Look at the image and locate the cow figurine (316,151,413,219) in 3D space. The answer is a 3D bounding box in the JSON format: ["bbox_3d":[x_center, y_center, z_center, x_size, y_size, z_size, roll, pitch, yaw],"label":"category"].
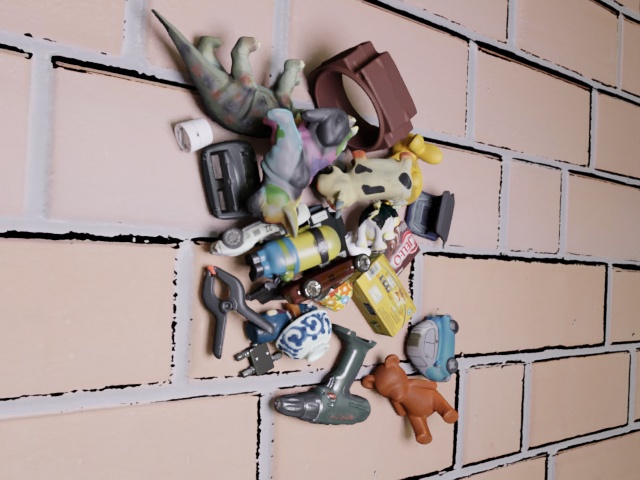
[{"bbox_3d":[0.089,-0.111,1.078,0.195,0.085,0.127,1,73,-1],"label":"cow figurine"}]

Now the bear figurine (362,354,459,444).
[{"bbox_3d":[0.198,0.351,1.206,0.120,0.132,0.195,-43,125,10],"label":"bear figurine"}]

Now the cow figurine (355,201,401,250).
[{"bbox_3d":[0.130,-0.049,1.162,0.167,0.068,0.098,-44,139,-57],"label":"cow figurine"}]

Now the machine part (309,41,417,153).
[{"bbox_3d":[0.080,-0.277,1.079,0.087,0.201,0.201,-42,112,-24],"label":"machine part"}]

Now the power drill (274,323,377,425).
[{"bbox_3d":[0.029,0.283,1.122,0.232,0.086,0.207,28,72,-32],"label":"power drill"}]

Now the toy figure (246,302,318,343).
[{"bbox_3d":[-0.072,0.158,1.067,0.154,0.064,0.058,-17,57,-37],"label":"toy figure"}]

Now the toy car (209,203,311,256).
[{"bbox_3d":[-0.113,-0.018,1.010,0.202,0.073,0.056,-27,94,-19],"label":"toy car"}]

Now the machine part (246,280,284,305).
[{"bbox_3d":[-0.072,0.101,1.063,0.139,0.084,0.039,4,55,-45],"label":"machine part"}]

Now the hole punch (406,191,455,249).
[{"bbox_3d":[0.267,-0.058,1.284,0.115,0.092,0.142,29,69,-61],"label":"hole punch"}]

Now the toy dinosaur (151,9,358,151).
[{"bbox_3d":[-0.131,-0.258,0.998,0.405,0.131,0.192,13,83,-27],"label":"toy dinosaur"}]

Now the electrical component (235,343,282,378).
[{"bbox_3d":[-0.119,0.230,1.057,0.094,0.021,0.063,-21,101,-31],"label":"electrical component"}]

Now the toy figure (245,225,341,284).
[{"bbox_3d":[-0.046,0.028,1.004,0.180,0.089,0.082,-16,106,-27],"label":"toy figure"}]

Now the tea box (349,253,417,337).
[{"bbox_3d":[0.132,0.121,1.194,0.098,0.068,0.169,-42,113,-26],"label":"tea box"}]

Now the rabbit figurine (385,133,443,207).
[{"bbox_3d":[0.186,-0.176,1.197,0.122,0.162,0.173,30,56,-17],"label":"rabbit figurine"}]

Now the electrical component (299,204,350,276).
[{"bbox_3d":[-0.002,-0.003,1.112,0.115,0.058,0.134,-24,103,-33],"label":"electrical component"}]

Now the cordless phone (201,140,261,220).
[{"bbox_3d":[-0.128,-0.121,1.028,0.184,0.089,0.146,-18,102,-43],"label":"cordless phone"}]

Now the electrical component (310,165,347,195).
[{"bbox_3d":[0.020,-0.132,1.138,0.102,0.045,0.078,22,107,-29],"label":"electrical component"}]

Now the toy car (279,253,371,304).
[{"bbox_3d":[0.014,0.073,1.028,0.202,0.089,0.053,-22,96,-39],"label":"toy car"}]

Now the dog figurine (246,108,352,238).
[{"bbox_3d":[-0.035,-0.115,0.939,0.191,0.108,0.219,-5,98,-16],"label":"dog figurine"}]

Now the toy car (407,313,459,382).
[{"bbox_3d":[0.258,0.247,1.256,0.103,0.109,0.161,14,79,-28],"label":"toy car"}]
